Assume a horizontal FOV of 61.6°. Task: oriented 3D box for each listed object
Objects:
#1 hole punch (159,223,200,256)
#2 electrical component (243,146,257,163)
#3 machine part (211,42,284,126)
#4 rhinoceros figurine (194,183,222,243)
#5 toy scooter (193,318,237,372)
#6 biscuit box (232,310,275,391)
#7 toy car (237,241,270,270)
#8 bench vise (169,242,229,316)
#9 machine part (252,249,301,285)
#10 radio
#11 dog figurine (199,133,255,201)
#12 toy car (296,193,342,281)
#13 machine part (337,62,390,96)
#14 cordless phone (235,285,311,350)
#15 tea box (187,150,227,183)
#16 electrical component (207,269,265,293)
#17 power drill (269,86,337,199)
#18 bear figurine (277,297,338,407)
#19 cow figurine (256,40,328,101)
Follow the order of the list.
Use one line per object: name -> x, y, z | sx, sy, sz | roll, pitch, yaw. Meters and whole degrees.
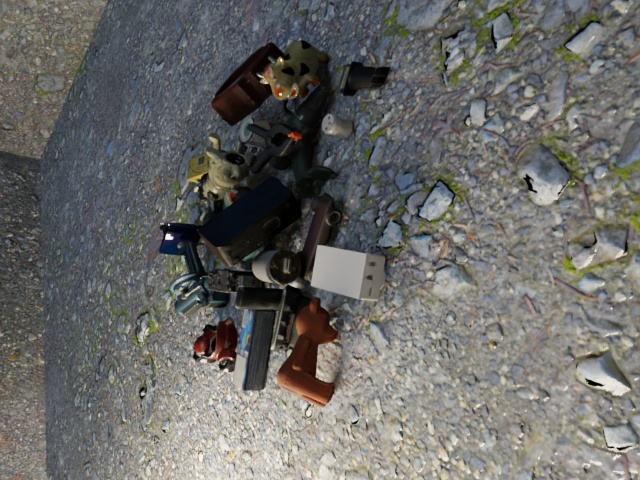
hole punch -> -0.430, -0.004, 1.645 | 0.116, 0.142, 0.092 | -22, 64, 61
electrical component -> -0.209, -0.216, 1.469 | 0.021, 0.063, 0.094 | 52, 123, 27
machine part -> -0.180, -0.404, 1.389 | 0.201, 0.087, 0.201 | -18, 35, 48
rhinoceros figurine -> -0.320, -0.081, 1.544 | 0.112, 0.073, 0.190 | 114, 142, -50
toy scooter -> -0.274, 0.270, 1.439 | 0.184, 0.075, 0.135 | 4, 85, 48
biscuit box -> -0.161, 0.260, 1.313 | 0.059, 0.063, 0.202 | 7, 87, 51
toy car -> -0.193, 0.027, 1.368 | 0.162, 0.109, 0.102 | -1, 123, 55
bench vise -> -0.353, 0.097, 1.534 | 0.223, 0.129, 0.241 | -43, 59, 38
machine part -> -0.102, 0.061, 1.234 | 0.243, 0.079, 0.079 | 177, 101, -70
radio -> -0.162, -0.044, 1.269 | 0.229, 0.073, 0.131 | -38, 39, -11
dog figurine -> -0.248, -0.154, 1.384 | 0.172, 0.121, 0.190 | -99, 25, -51
toy car -> -0.002, -0.004, 1.186 | 0.089, 0.053, 0.202 | 44, 120, 57
machine part -> 0.089, -0.350, 1.164 | 0.139, 0.039, 0.084 | 15, 86, 52
cordless phone -> -0.112, 0.170, 1.179 | 0.089, 0.184, 0.146 | 16, 95, 46
tea box -> -0.302, -0.206, 1.554 | 0.170, 0.098, 0.068 | -7, 76, 48
electrical component -> -0.205, 0.105, 1.358 | 0.134, 0.115, 0.058 | -1, 86, 50
power drill -> -0.032, -0.216, 1.248 | 0.232, 0.086, 0.207 | -44, 56, 35
bear figurine -> -0.008, 0.229, 1.118 | 0.120, 0.132, 0.196 | 106, -170, -64
cow figurine -> -0.064, -0.391, 1.232 | 0.085, 0.127, 0.195 | -37, 27, 45
